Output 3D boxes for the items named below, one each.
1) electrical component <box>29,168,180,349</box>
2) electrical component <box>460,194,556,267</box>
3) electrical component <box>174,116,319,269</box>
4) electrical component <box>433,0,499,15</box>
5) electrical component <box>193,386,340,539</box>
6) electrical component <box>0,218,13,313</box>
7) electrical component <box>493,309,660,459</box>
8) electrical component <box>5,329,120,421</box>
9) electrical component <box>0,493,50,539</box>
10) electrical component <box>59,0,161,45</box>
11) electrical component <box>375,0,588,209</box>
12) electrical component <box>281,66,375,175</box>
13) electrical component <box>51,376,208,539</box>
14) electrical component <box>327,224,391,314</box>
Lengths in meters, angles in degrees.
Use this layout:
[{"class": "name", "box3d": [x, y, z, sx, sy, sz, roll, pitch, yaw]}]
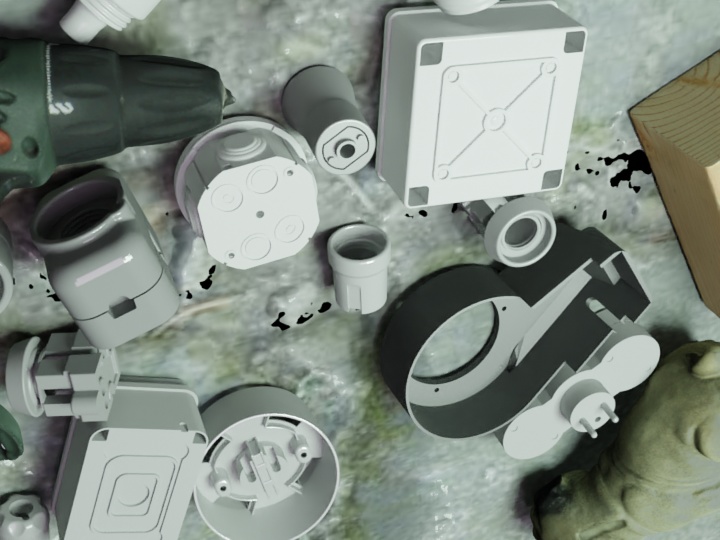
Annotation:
[{"class": "electrical component", "box3d": [-0.141, -0.011, 0.587, 0.054, 0.095, 0.059, -27, 128, -4]}, {"class": "electrical component", "box3d": [0.096, -0.033, 0.697, 0.048, 0.055, 0.066, -37, 128, 3]}, {"class": "electrical component", "box3d": [-0.064, -0.044, 0.626, 0.080, 0.051, 0.080, -11, 125, -16]}, {"class": "electrical component", "box3d": [0.055, -0.175, 0.592, 0.045, 0.045, 0.055, -26, 128, -5]}, {"class": "electrical component", "box3d": [-0.068, 0.131, 0.733, 0.099, 0.064, 0.099, -11, 125, -16]}, {"class": "electrical component", "box3d": [-0.219, -0.001, 0.592, 0.055, 0.047, 0.055, -11, 125, -16]}, {"class": "electrical component", "box3d": [0.164, 0.095, 0.800, 0.138, 0.073, 0.052, -37, 128, 4]}, {"class": "electrical component", "box3d": [-0.179, 0.063, 0.646, 0.055, 0.066, 0.048, -2, 125, 2]}, {"class": "electrical component", "box3d": [-0.225, 0.180, 0.719, 0.035, 0.035, 0.061, -6, 127, -19]}, {"class": "electrical component", "box3d": [-0.125, -0.141, 0.541, 0.062, 0.043, 0.043, -45, 127, 11]}, {"class": "electrical component", "box3d": [0.070, -0.100, 0.641, 0.109, 0.056, 0.108, -8, 125, -18]}, {"class": "electrical component", "box3d": [-0.016, -0.083, 0.611, 0.044, 0.065, 0.044, -10, 126, -13]}, {"class": "electrical component", "box3d": [-0.152, 0.128, 0.700, 0.078, 0.057, 0.113, 6, 119, -26]}, {"class": "electrical component", "box3d": [0.000, 0.000, 0.691, 0.040, 0.040, 0.046, -14, 132, -14]}]
